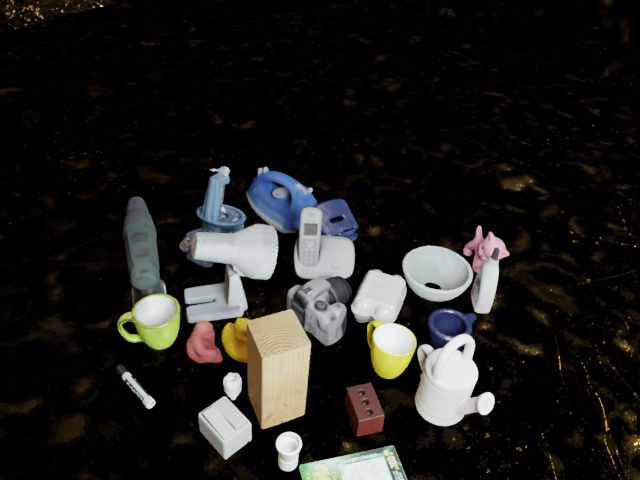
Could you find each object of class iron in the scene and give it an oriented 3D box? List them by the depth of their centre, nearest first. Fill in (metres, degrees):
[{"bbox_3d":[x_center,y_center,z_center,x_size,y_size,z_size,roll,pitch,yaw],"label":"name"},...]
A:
[{"bbox_3d":[-0.109,-0.126,1.543,0.257,0.141,0.119,31,45,28],"label":"iron"}]

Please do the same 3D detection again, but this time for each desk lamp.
[{"bbox_3d":[-0.195,0.066,1.239,0.203,0.214,0.117,-7,40,-15],"label":"desk lamp"}]

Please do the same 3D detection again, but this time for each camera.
[{"bbox_3d":[0.016,0.135,1.266,0.137,0.101,0.142,-28,49,-34],"label":"camera"}]

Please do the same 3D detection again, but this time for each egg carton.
[{"bbox_3d":[0.136,0.133,1.307,0.107,0.069,0.150,15,40,12],"label":"egg carton"}]

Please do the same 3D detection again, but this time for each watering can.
[{"bbox_3d":[0.249,0.255,1.070,0.172,0.194,0.101,26,43,24],"label":"watering can"}]

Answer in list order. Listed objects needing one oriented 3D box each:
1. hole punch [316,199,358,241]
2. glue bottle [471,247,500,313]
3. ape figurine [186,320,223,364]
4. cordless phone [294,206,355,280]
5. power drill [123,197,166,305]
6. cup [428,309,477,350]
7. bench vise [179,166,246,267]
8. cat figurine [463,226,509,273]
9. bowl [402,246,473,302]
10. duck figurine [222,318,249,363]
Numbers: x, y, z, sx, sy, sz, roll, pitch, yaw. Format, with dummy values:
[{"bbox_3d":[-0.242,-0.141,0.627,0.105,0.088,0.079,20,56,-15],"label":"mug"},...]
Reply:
[{"bbox_3d":[0.041,-0.045,1.499,0.109,0.091,0.100,-19,45,-26],"label":"hole punch"},{"bbox_3d":[0.384,0.084,1.312,0.037,0.173,0.078,3,39,-3],"label":"glue bottle"},{"bbox_3d":[-0.235,0.202,1.163,0.076,0.092,0.078,6,39,1],"label":"ape figurine"},{"bbox_3d":[0.012,0.005,1.359,0.147,0.185,0.094,-1,39,-7],"label":"cordless phone"},{"bbox_3d":[-0.383,0.047,1.244,0.076,0.208,0.229,-9,41,-16],"label":"power drill"},{"bbox_3d":[0.277,0.203,1.216,0.118,0.095,0.091,-18,44,-26],"label":"cup"},{"bbox_3d":[-0.250,-0.053,1.374,0.121,0.220,0.207,10,39,7],"label":"bench vise"},{"bbox_3d":[0.420,0.018,1.442,0.067,0.118,0.127,-5,40,-12],"label":"cat figurine"},{"bbox_3d":[0.274,0.093,1.368,0.167,0.075,0.167,3,39,-2],"label":"bowl"},{"bbox_3d":[-0.159,0.196,1.184,0.104,0.086,0.078,31,45,28],"label":"duck figurine"}]
